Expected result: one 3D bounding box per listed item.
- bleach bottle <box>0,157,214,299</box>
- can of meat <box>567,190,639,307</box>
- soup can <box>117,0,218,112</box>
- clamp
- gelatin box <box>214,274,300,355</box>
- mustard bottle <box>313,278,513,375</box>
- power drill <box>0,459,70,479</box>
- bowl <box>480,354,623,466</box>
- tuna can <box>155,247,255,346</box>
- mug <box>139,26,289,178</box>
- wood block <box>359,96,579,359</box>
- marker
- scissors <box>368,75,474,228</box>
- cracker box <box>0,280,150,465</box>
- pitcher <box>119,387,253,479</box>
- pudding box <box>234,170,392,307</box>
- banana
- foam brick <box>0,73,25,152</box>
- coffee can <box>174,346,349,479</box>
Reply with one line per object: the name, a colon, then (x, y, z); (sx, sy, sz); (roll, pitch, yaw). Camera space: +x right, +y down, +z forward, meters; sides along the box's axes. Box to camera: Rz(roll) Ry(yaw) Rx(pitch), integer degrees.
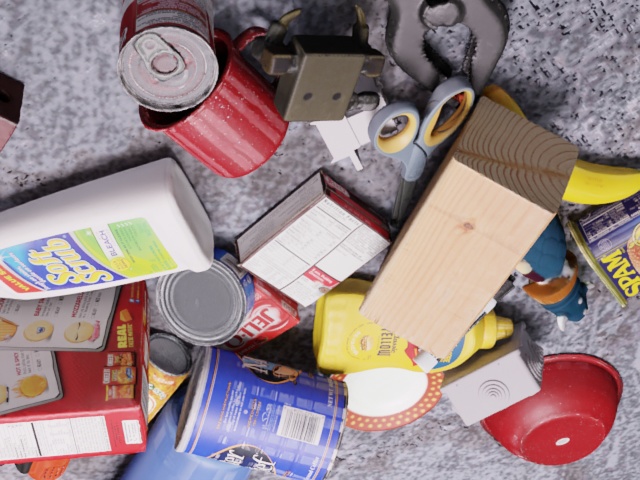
bleach bottle: (-0.225, 0.010, 0.914); (0.251, 0.068, 0.102); (-16, 132, 10)
can of meat: (0.290, 0.003, 0.982); (0.084, 0.057, 0.102); (-32, 130, 17)
soup can: (-0.107, -0.148, 0.754); (0.068, 0.102, 0.068); (-4, 133, -4)
clamp: (0.078, -0.180, 0.794); (0.164, 0.036, 0.210); (-5, 138, 8)
gelatin box: (-0.075, 0.072, 1.013); (0.089, 0.030, 0.073); (-31, 129, 21)
mustard bottle: (0.092, 0.084, 1.028); (0.191, 0.058, 0.096); (1, 120, -10)
power drill: (-0.306, 0.178, 1.020); (0.187, 0.057, 0.185); (-3, 133, -38)
bowl: (0.256, 0.196, 1.158); (0.162, 0.055, 0.162); (-4, 133, -4)
tuna can: (-0.102, 0.050, 0.960); (0.086, 0.033, 0.086); (4, 108, 14)
mug: (-0.069, -0.109, 0.813); (0.117, 0.093, 0.081); (-49, 130, 1)
wood block: (0.119, -0.004, 0.891); (0.091, 0.090, 0.206); (29, 137, 1)
marker: (0.135, 0.075, 0.989); (0.121, 0.020, 0.020); (-44, 128, 0)
scissors: (0.062, -0.061, 0.876); (0.096, 0.016, 0.202); (-10, 150, -29)
cracker box: (-0.258, 0.114, 0.936); (0.213, 0.164, 0.072); (-4, 131, -4)
pitcher: (-0.143, 0.274, 1.120); (0.149, 0.145, 0.243); (17, 125, -18)
pudding box: (-0.006, 0.001, 0.952); (0.114, 0.039, 0.090); (-39, 126, 23)
banana: (0.205, -0.072, 0.917); (0.197, 0.037, 0.070); (18, 110, -24)
foam brick: (-0.271, -0.102, 0.809); (0.078, 0.053, 0.051); (25, 125, -28)
coffee can: (-0.055, 0.164, 1.002); (0.140, 0.102, 0.103); (16, 129, -9)
